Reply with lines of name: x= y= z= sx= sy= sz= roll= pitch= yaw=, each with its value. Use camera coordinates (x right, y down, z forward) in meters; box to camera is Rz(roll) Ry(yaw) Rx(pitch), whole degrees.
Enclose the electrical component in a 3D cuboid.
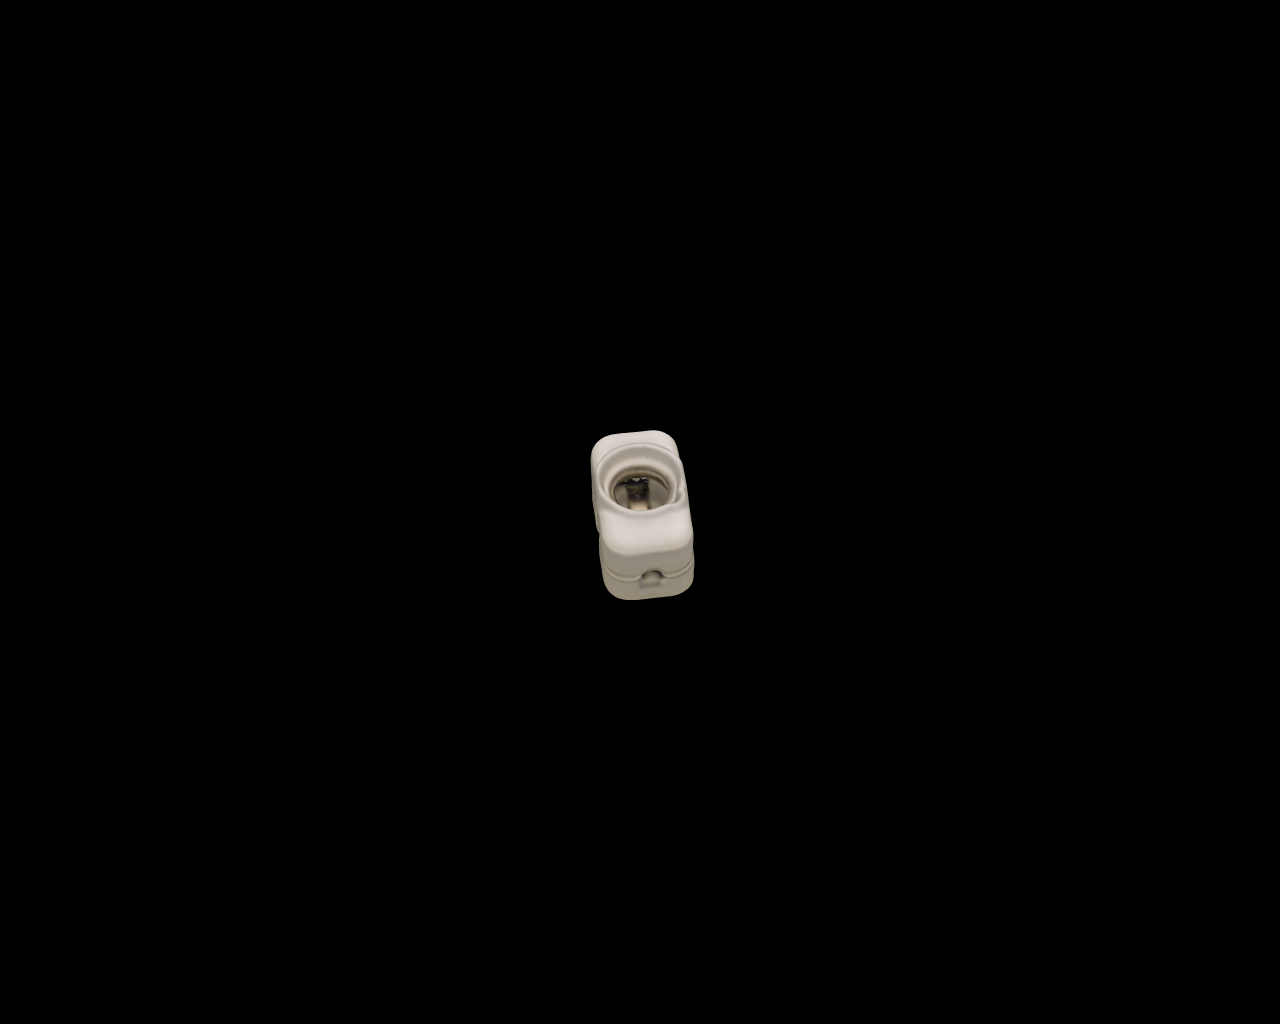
electrical component: x=0.001 y=-0.003 z=0.650 sx=0.054 sy=0.095 sz=0.059 roll=-5 pitch=-39 yaw=-4
